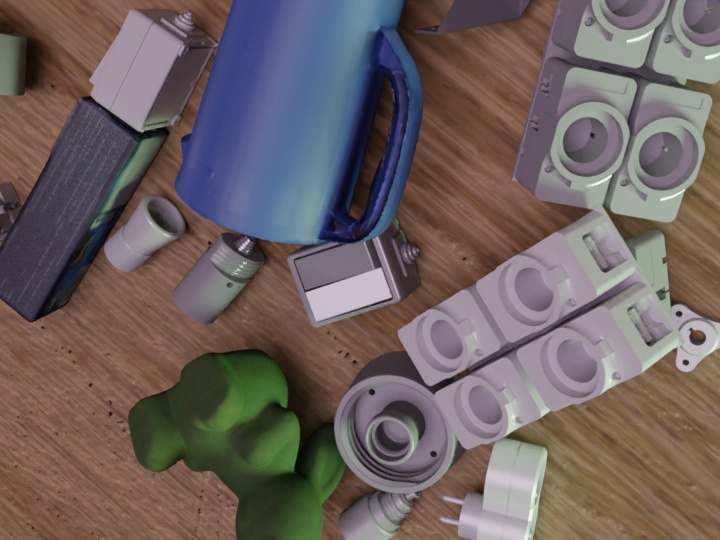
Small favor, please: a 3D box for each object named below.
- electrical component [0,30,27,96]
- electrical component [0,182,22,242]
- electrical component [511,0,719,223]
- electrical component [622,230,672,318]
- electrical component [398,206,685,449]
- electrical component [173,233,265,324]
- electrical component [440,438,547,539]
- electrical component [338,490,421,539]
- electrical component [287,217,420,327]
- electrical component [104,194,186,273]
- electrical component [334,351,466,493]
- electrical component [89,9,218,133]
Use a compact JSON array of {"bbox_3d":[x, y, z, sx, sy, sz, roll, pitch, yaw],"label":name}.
[{"bbox_3d":[-0.327,-0.184,0.882,0.108,0.108,0.060,15,101,15],"label":"electrical component"},{"bbox_3d":[-0.326,-0.046,0.940,0.048,0.055,0.066,-24,94,23],"label":"electrical component"},{"bbox_3d":[0.182,-0.133,0.716,0.105,0.060,0.186,9,108,-12],"label":"electrical component"},{"bbox_3d":[0.187,0.021,0.770,0.050,0.056,0.089,1,104,40],"label":"electrical component"},{"bbox_3d":[0.117,0.048,0.759,0.186,0.060,0.105,-37,82,48],"label":"electrical component"},{"bbox_3d":[-0.113,0.002,0.884,0.043,0.043,0.081,45,113,5],"label":"electrical component"},{"bbox_3d":[0.100,0.197,0.852,0.074,0.052,0.138,11,106,16],"label":"electrical component"},{"bbox_3d":[0.018,0.201,0.888,0.078,0.040,0.040,-39,88,22],"label":"electrical component"},{"bbox_3d":[0.000,0.000,0.834,0.096,0.061,0.061,-18,97,22],"label":"electrical component"},{"bbox_3d":[-0.184,-0.028,0.903,0.065,0.044,0.044,-38,89,27],"label":"electrical component"},{"bbox_3d":[0.031,0.125,0.854,0.108,0.060,0.108,5,104,18],"label":"electrical component"},{"bbox_3d":[-0.163,-0.166,0.851,0.061,0.062,0.096,35,111,8],"label":"electrical component"}]
